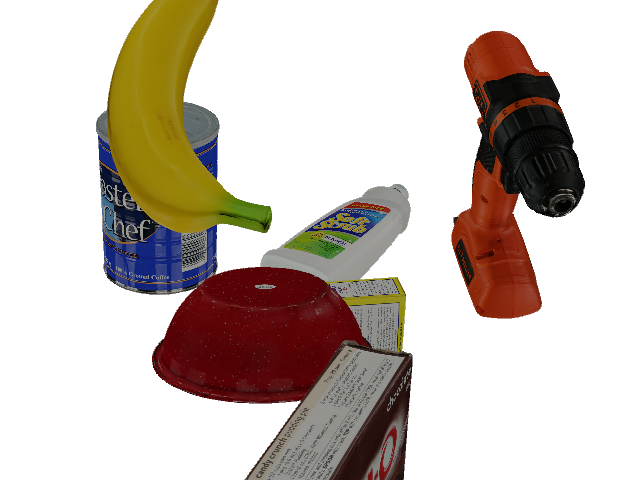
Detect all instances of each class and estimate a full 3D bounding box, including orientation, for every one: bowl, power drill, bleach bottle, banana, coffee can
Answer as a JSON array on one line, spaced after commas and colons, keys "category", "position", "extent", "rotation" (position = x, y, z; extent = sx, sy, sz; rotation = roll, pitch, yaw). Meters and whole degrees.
[{"category": "bowl", "position": [-0.040, 0.059, 0.765], "extent": [0.162, 0.055, 0.162], "rotation": [1, 16, 0]}, {"category": "power drill", "position": [0.141, -0.033, 0.777], "extent": [0.057, 0.188, 0.184], "rotation": [-3, 42, -5]}, {"category": "bleach bottle", "position": [0.034, -0.006, 1.328], "extent": [0.103, 0.068, 0.250], "rotation": [16, 36, 26]}, {"category": "banana", "position": [-0.074, -0.069, 0.539], "extent": [0.069, 0.198, 0.037], "rotation": [-5, -40, -12]}, {"category": "coffee can", "position": [-0.140, -0.039, 0.927], "extent": [0.103, 0.140, 0.103], "rotation": [3, 29, -2]}]

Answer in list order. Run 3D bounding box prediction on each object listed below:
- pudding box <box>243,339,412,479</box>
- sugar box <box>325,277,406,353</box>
[{"category": "pudding box", "position": [0.005, 0.110, 0.466], "extent": [0.039, 0.090, 0.113], "rotation": [12, 31, 17]}, {"category": "sugar box", "position": [-0.009, 0.088, 1.032], "extent": [0.176, 0.093, 0.048], "rotation": [-2, 26, -7]}]
